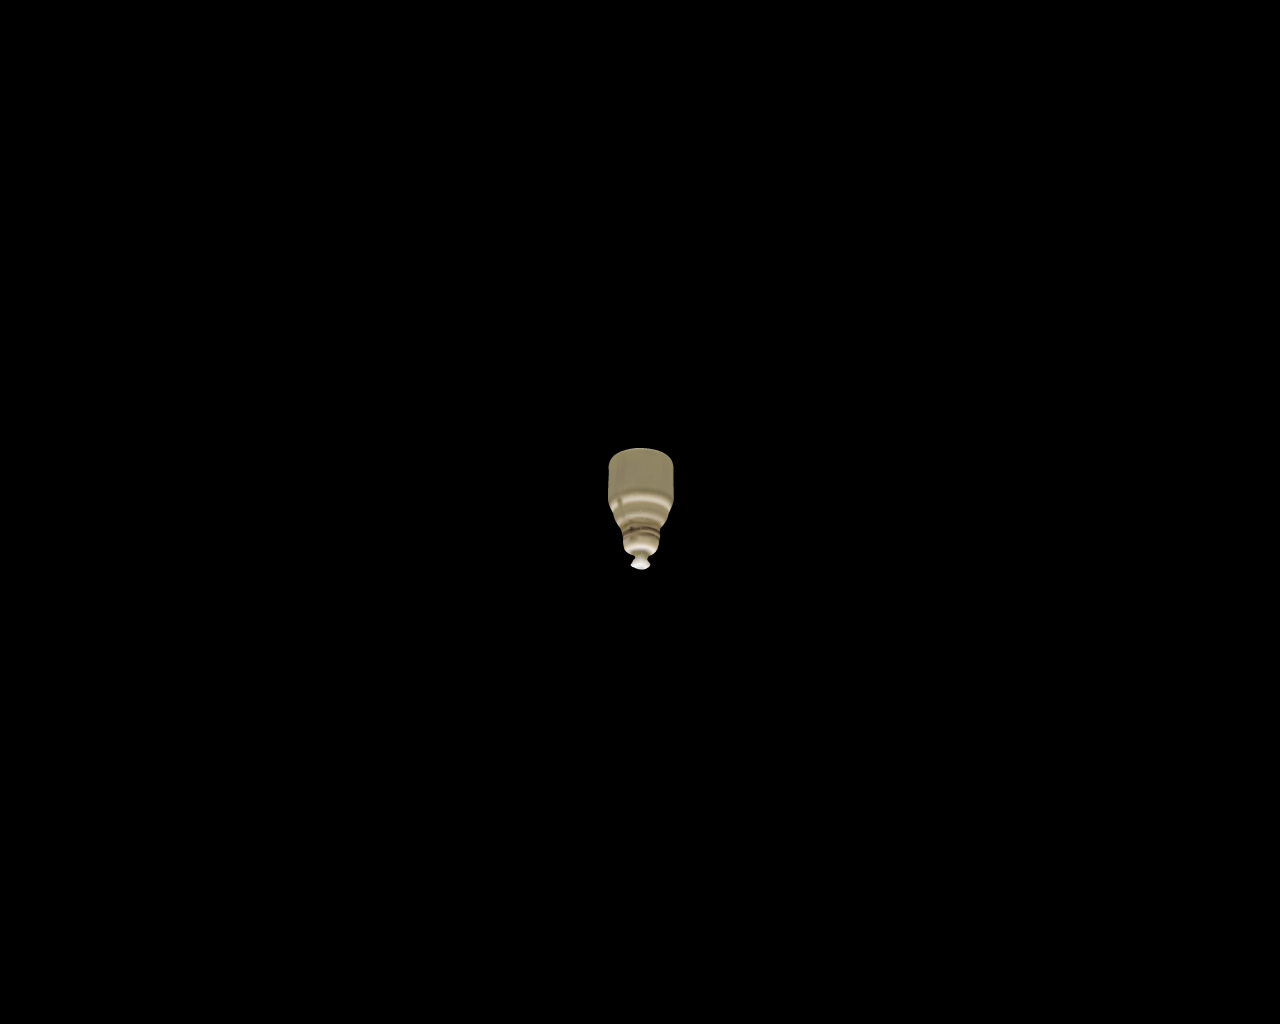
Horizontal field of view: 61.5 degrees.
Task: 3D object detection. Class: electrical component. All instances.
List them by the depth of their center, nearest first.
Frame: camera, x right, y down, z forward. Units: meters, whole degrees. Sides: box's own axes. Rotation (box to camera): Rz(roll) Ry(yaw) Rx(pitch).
[{"bbox_3d":[0.001,-0.003,0.650,0.040,0.078,0.040,0,-24,0],"label":"electrical component"}]
